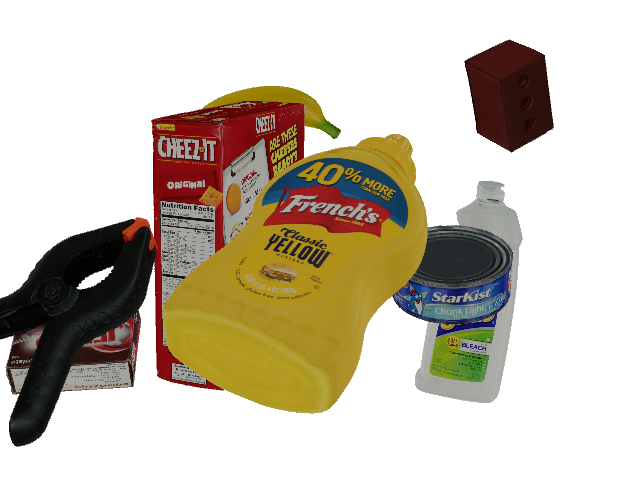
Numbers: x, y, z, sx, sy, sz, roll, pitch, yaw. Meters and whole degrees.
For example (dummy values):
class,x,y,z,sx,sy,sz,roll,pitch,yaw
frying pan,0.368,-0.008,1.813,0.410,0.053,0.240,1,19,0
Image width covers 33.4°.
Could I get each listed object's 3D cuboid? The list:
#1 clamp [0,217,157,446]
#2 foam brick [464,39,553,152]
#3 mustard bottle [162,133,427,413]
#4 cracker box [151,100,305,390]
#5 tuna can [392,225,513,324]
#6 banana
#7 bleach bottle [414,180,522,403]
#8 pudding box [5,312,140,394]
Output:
class,x,y,z,sx,sy,sz,roll,pitch,yaw
clamp,-0.180,0.044,0.690,0.120,0.171,0.039,25,-36,19
foam brick,0.170,-0.131,0.958,0.053,0.078,0.051,-29,37,-16
mustard bottle,0.004,0.002,0.575,0.096,0.058,0.191,17,46,21
cracker box,-0.075,-0.003,0.894,0.072,0.214,0.164,6,14,21
tuna can,0.091,0.024,0.751,0.086,0.034,0.086,-3,28,1
banana,-0.068,-0.127,1.092,0.197,0.037,0.070,-13,51,-37
bleach bottle,0.173,0.056,1.226,0.103,0.251,0.068,9,15,16
pudding box,-0.226,0.098,0.988,0.113,0.039,0.090,-5,33,-2
